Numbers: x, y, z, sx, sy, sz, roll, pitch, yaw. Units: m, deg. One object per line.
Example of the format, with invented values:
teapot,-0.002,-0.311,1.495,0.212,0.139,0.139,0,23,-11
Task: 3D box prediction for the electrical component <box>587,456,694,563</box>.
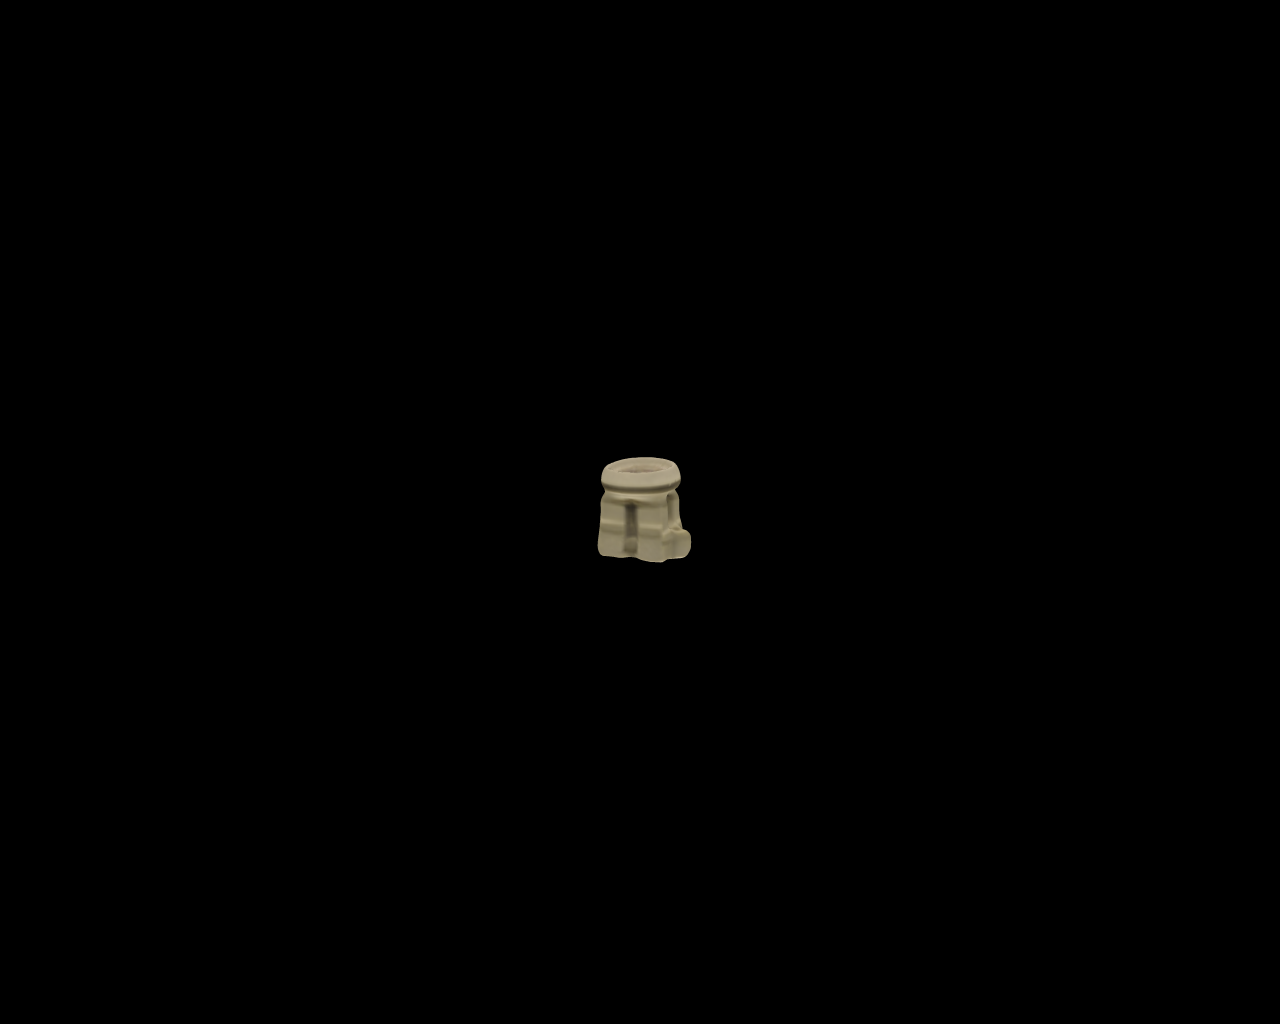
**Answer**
electrical component,0.001,-0.003,0.650,0.066,0.055,0.048,5,16,18
